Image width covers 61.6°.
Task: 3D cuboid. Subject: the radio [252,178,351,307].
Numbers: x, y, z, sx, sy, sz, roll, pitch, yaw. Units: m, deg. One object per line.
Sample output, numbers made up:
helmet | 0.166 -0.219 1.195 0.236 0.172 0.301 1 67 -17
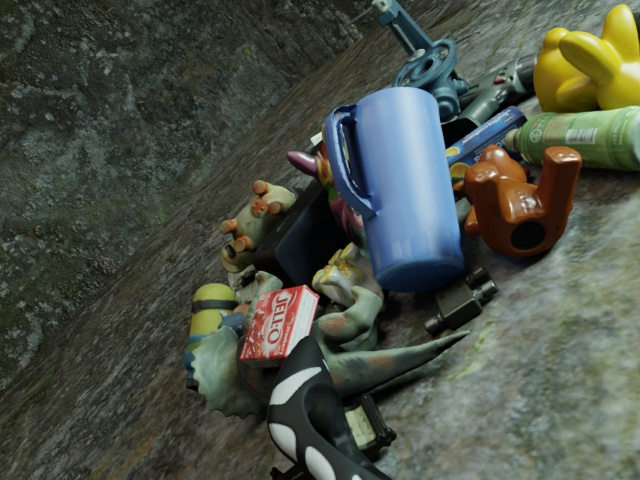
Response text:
radio | -0.002 -0.003 0.890 0.073 0.131 0.229 -14 33 49

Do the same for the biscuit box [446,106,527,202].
biscuit box | 0.226 -0.117 0.814 0.203 0.062 0.059 -35 22 18

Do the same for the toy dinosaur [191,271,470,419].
toy dinosaur | -0.026 0.150 0.656 0.405 0.131 0.192 -1 56 54

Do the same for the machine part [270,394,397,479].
machine part | 0.010 0.219 0.546 0.139 0.039 0.084 -40 28 -2

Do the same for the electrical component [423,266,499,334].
electrical component | 0.156 0.069 0.613 0.094 0.021 0.063 -37 20 14

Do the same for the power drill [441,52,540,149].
power drill | 0.295 -0.233 0.909 0.207 0.086 0.232 -55 22 -23

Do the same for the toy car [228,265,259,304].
toy car | -0.136 0.089 1.029 0.073 0.056 0.202 -39 29 8

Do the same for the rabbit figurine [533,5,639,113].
rabbit figurine | 0.357 -0.202 0.665 0.122 0.162 0.173 -27 39 3

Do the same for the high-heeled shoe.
high-heeled shoe | 0.035 0.171 0.469 0.145 0.086 0.249 -24 44 21

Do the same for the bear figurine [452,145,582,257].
bear figurine | 0.222 -0.070 0.641 0.120 0.131 0.196 -10 32 10

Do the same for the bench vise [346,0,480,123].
bench vise | 0.165 -0.306 0.882 0.129 0.240 0.224 -23 37 38

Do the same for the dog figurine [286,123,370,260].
dog figurine | 0.048 -0.065 0.805 0.108 0.219 0.192 -37 19 21

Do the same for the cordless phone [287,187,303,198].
cordless phone | -0.062 -0.012 1.120 0.184 0.088 0.147 -59 20 5

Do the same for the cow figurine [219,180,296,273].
cow figurine | -0.114 -0.016 0.969 0.195 0.085 0.127 -48 -22 22

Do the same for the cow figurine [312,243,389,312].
cow figurine | 0.043 0.064 0.753 0.068 0.098 0.167 -51 2 -12

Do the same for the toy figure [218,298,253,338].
toy figure | -0.116 0.129 0.858 0.058 0.064 0.154 -38 -7 11

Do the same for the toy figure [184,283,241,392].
toy figure | -0.180 0.159 0.890 0.082 0.089 0.180 -3 58 24

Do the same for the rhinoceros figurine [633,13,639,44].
rhinoceros figurine | 0.437 -0.261 0.661 0.073 0.112 0.190 -38 12 2
